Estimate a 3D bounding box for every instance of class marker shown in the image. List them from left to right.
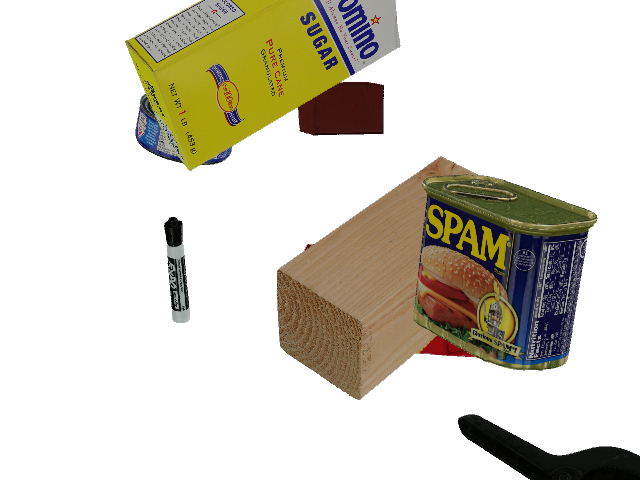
[{"bbox_3d":[-0.148,0.031,1.103,0.020,0.121,0.020,-1,30,0],"label":"marker"}]

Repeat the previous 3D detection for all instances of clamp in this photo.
[{"bbox_3d":[0.195,0.214,0.873,0.210,0.036,0.164,3,38,24],"label":"clamp"}]

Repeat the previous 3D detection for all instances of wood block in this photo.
[{"bbox_3d":[0.067,0.026,0.886,0.091,0.090,0.205,30,48,32],"label":"wood block"}]

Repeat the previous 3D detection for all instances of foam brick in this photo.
[{"bbox_3d":[0.021,-0.136,1.098,0.078,0.051,0.053,-3,12,-19],"label":"foam brick"}]

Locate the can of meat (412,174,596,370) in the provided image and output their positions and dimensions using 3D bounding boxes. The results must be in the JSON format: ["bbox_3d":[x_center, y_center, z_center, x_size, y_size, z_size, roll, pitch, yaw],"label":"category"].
[{"bbox_3d":[0.097,0.016,0.592,0.057,0.084,0.102,-6,20,-32],"label":"can of meat"}]

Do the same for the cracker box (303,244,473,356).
[{"bbox_3d":[0.080,0.060,1.089,0.214,0.072,0.164,2,16,6],"label":"cracker box"}]

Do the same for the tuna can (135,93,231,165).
[{"bbox_3d":[-0.115,-0.097,0.919,0.086,0.034,0.086,12,26,-6],"label":"tuna can"}]

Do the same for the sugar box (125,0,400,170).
[{"bbox_3d":[-0.031,-0.128,0.700,0.176,0.048,0.093,-31,-37,-12],"label":"sugar box"}]
